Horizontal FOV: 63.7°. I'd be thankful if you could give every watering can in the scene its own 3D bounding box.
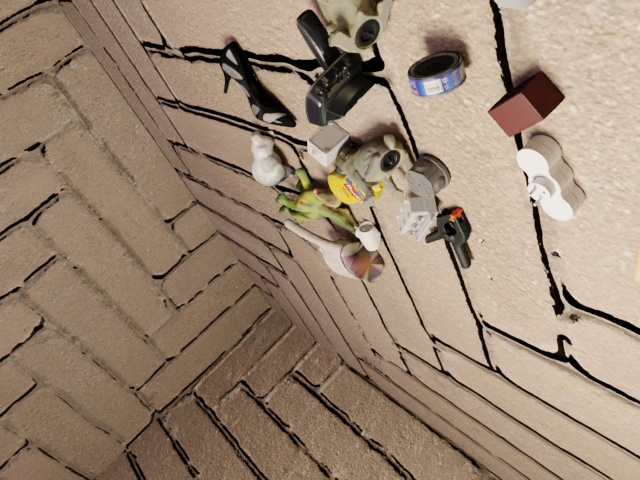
[{"bbox_3d":[0.056,0.038,1.581,0.345,0.105,0.224,34,168,-20],"label":"watering can"}]

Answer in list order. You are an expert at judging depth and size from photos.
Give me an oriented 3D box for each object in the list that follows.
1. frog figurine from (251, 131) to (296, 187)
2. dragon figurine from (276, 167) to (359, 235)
[{"bbox_3d":[-0.167,-0.241,1.544,0.157,0.122,0.140,48,-176,-41],"label":"frog figurine"},{"bbox_3d":[0.005,-0.078,1.542,0.244,0.123,0.404,33,168,15],"label":"dragon figurine"}]
